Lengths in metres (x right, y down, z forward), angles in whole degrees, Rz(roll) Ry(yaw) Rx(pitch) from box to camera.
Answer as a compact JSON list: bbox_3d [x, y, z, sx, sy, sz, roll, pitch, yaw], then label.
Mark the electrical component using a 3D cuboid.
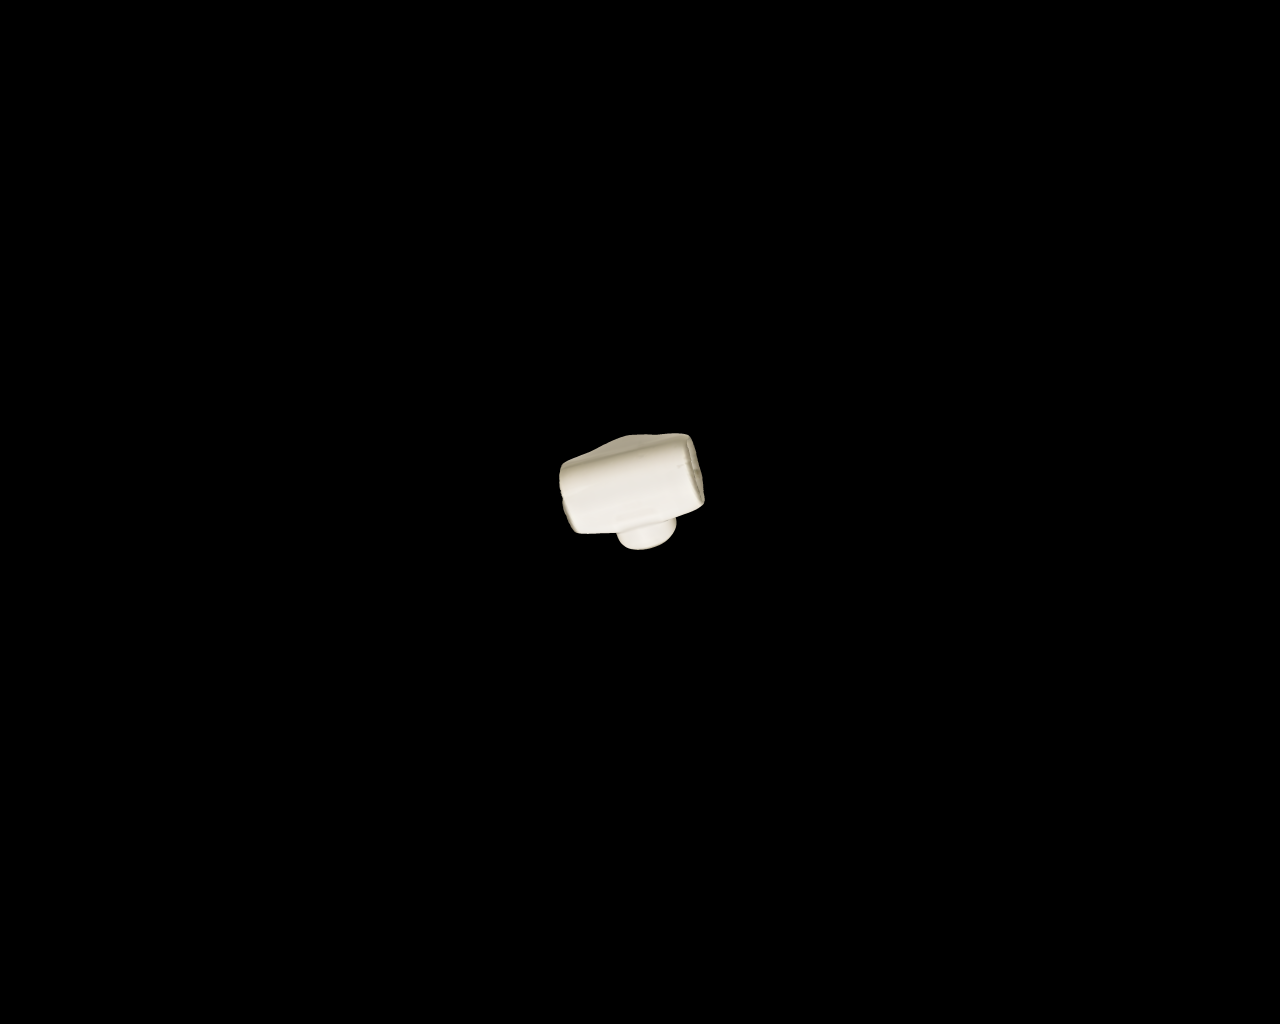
[{"bbox_3d":[0.001,-0.003,0.650,0.077,0.079,0.043,-14,32,9],"label":"electrical component"}]
